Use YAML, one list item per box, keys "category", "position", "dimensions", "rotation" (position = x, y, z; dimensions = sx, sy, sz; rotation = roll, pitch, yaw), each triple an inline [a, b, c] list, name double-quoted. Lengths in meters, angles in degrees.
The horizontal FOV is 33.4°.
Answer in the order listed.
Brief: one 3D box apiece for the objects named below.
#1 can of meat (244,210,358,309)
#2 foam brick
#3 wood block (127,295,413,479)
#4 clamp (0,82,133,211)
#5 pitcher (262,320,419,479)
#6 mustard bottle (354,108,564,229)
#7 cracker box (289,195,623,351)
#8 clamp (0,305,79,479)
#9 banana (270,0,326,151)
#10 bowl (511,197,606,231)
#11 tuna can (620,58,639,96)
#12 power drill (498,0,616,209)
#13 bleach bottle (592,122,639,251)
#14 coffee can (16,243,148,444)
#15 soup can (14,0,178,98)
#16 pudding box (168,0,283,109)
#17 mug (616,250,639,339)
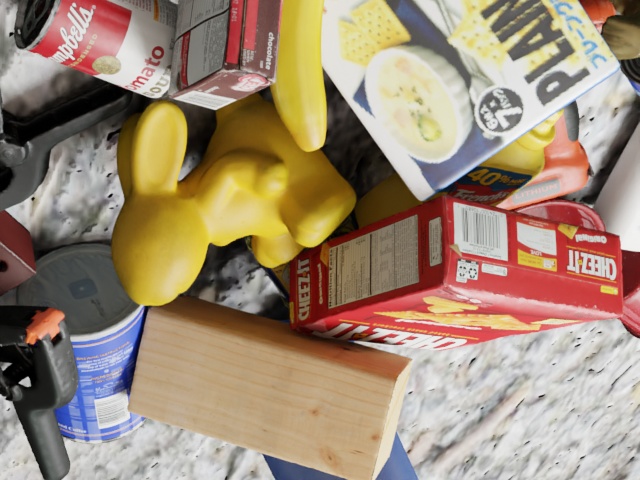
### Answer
- category: "can of meat"
  position: [-0.006, 0.001, 0.918]
  dimensions: [0.102, 0.057, 0.084]
  rotation: [-29, 135, 5]
- category: "foam brick"
  position: [-0.268, 0.015, 0.825]
  dimensions: [0.078, 0.051, 0.053]
  rotation: [-31, 136, 8]
- category: "wood block"
  position: [-0.039, 0.117, 0.871]
  dimensions: [0.206, 0.090, 0.090]
  rotation: [14, 97, 12]
- category: "clamp"
  position: [-0.214, -0.074, 0.769]
  dimensions: [0.120, 0.039, 0.172]
  rotation: [18, 129, -23]
- category: "pitcher"
  position: [0.012, 0.199, 0.984]
  dimensions: [0.145, 0.243, 0.149]
  rotation: [-42, 140, 17]
- category: "mustard bottle"
  position: [0.117, -0.054, 0.835]
  dimensions: [0.096, 0.058, 0.192]
  rotation: [8, 147, -34]
- category: "cracker box"
  position: [0.097, 0.036, 0.822]
  dimensions: [0.164, 0.072, 0.214]
  rotation: [11, 162, -29]
- category: "clamp"
  position: [-0.247, 0.100, 0.836]
  dimensions: [0.164, 0.036, 0.210]
  rotation: [37, 141, 4]
- category: "banana"
  position: [0.000, -0.155, 0.661]
  dimensions: [0.069, 0.037, 0.198]
  rotation: [22, 105, 4]
- category: "bowl"
  position: [0.184, 0.008, 1.004]
  dimensions: [0.162, 0.055, 0.162]
  rotation: [-12, 136, -12]
- category: "tuna can"
  position: [0.290, -0.152, 0.871]
  dimensions: [0.086, 0.086, 0.033]
  rotation: [-37, 137, 14]
- category: "power drill"
  position: [0.151, -0.106, 0.877]
  dimensions: [0.184, 0.057, 0.187]
  rotation: [-14, 138, 2]
- category: "bleach bottle"
  position: [0.338, -0.104, 0.956]
  dimensions: [0.102, 0.068, 0.251]
  rotation: [0, 130, -25]
- category: "coffee can"
  position: [-0.191, 0.088, 0.891]
  dimensions: [0.102, 0.103, 0.140]
  rotation: [-10, 135, -14]
- category: "soup can"
  position: [-0.143, -0.142, 0.714]
  dimensions: [0.102, 0.068, 0.069]
  rotation: [18, 123, -36]
- category: "pudding box"
  position: [-0.058, -0.135, 0.662]
  dimensions: [0.039, 0.114, 0.090]
  rotation: [8, 85, -26]
- category: "mug"
  position: [0.325, 0.033, 1.074]
  dimensions: [0.081, 0.093, 0.117]
  rotation: [30, 85, -35]
